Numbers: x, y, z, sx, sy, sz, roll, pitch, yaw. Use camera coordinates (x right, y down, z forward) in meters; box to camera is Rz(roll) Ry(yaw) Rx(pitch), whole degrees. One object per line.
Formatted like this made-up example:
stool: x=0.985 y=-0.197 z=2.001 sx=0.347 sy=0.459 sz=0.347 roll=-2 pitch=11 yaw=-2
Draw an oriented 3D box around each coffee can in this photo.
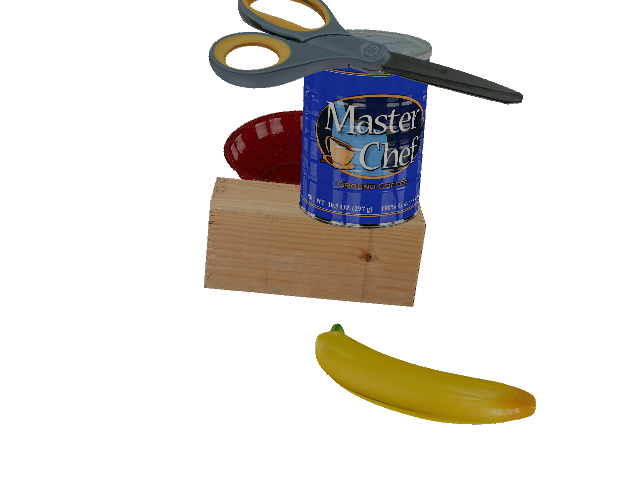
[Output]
coffee can: x=0.035 y=-0.093 z=0.877 sx=0.103 sy=0.140 sz=0.103 roll=2 pitch=23 yaw=-1

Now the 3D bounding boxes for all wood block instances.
wood block: x=-0.007 y=0.001 z=1.063 sx=0.206 sy=0.091 sz=0.090 roll=6 pitch=21 yaw=-3

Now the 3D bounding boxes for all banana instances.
banana: x=0.062 y=0.100 z=0.800 sx=0.198 sy=0.037 sz=0.069 roll=19 pitch=37 yaw=39

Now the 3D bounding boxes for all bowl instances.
bowl: x=-0.031 y=-0.090 z=1.251 sx=0.162 sy=0.055 sz=0.162 roll=-2 pitch=36 yaw=1

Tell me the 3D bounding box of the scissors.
scissors: x=0.014 y=-0.104 z=0.653 sx=0.202 sy=0.096 sz=0.016 roll=34 pitch=-26 yaw=29
